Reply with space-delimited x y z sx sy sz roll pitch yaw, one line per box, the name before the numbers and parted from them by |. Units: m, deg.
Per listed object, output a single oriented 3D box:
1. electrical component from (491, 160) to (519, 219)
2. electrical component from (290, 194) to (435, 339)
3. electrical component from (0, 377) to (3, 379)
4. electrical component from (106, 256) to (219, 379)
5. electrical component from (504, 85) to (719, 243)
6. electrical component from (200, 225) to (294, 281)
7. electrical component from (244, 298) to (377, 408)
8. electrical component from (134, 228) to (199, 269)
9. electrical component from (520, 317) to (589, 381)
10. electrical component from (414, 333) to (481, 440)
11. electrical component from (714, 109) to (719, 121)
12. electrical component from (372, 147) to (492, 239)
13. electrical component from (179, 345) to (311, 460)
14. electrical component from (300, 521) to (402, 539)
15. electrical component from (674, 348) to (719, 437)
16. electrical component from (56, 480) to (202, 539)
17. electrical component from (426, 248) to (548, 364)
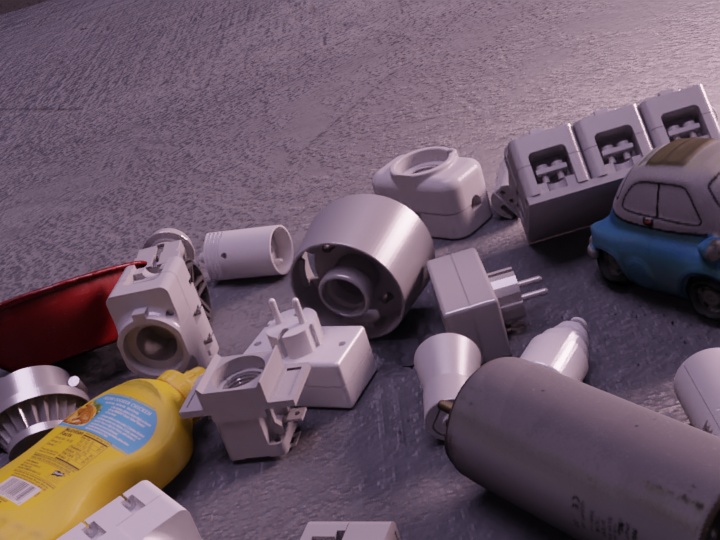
electrical component | 0.133 -0.070 0.913 0.040 0.040 0.046 -4 36 26
electrical component | 0.000 0.000 0.795 0.099 0.099 0.064 -2 37 28
electrical component | -0.298 0.099 0.811 0.083 0.075 0.047 -16 27 4
electrical component | -0.148 0.045 0.807 0.050 0.089 0.055 -11 27 13
electrical component | 0.192 -0.083 0.825 0.150 0.089 0.061 -16 71 3
electrical component | -0.104 -0.014 0.945 0.081 0.043 0.043 -5 29 24
electrical component | -0.042 0.051 0.746 0.083 0.075 0.047 -2 31 28
electrical component | -0.175 -0.006 0.971 0.066 0.048 0.055 -13 35 9
electrical component | 0.124 0.056 0.676 0.040 0.040 0.078 2 33 34
electrical component | 0.057 0.076 0.680 0.044 0.044 0.065 -13 32 9
electrical component | 0.251 -0.107 0.903 0.077 0.044 0.079 4 34 36
electrical component | 0.060 -0.068 0.928 0.095 0.059 0.054 9 37 42
electrical component | -0.071 0.089 0.706 0.081 0.063 0.042 -8 27 18
electrical component | -0.007 0.170 0.527 0.056 0.050 0.089 -6 29 23
electrical component | 0.202 0.081 0.577 0.043 0.043 0.081 -15 27 5
electrical component | -0.135 0.170 0.605 0.089 0.050 0.056 -33 30 -28
electrical component | 0.093 0.021 0.754 0.076 0.047 0.083 -16 27 3
